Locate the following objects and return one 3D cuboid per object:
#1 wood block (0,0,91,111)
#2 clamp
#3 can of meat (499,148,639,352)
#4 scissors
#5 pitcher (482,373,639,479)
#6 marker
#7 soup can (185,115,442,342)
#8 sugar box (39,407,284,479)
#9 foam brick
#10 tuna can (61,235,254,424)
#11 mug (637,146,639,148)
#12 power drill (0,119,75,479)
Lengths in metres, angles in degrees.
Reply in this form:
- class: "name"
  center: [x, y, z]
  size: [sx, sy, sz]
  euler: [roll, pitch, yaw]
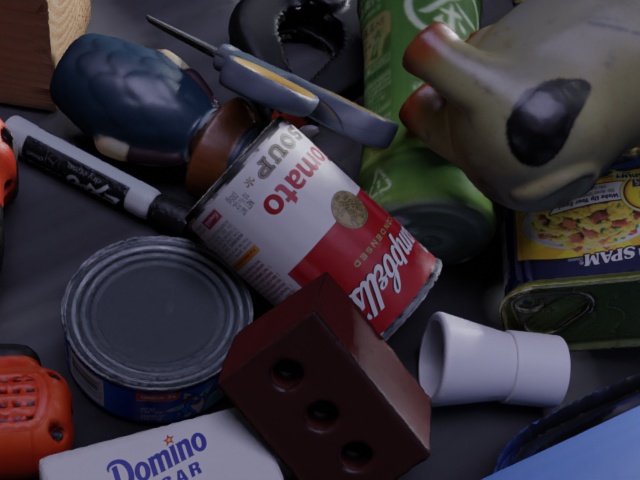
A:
- class: "wood block"
  center: [-0.237, -0.146, 0.581]
  size: [0.206, 0.091, 0.090]
  euler: [9, 50, -3]
- class: "clamp"
  center: [0.007, -0.143, 0.657]
  size: [0.164, 0.036, 0.210]
  euler: [10, 52, -11]
- class: "can of meat"
  center: [0.139, 0.004, 0.527]
  size: [0.102, 0.057, 0.084]
  euler: [-6, 52, 14]
- class: "scissors"
  center: [-0.051, -0.091, 0.540]
  size: [0.202, 0.016, 0.096]
  euler: [29, 12, 31]
- class: "pitcher"
  center: [0.132, 0.120, 0.413]
  size: [0.242, 0.149, 0.145]
  euler: [-17, 71, -18]
- class: "marker"
  center: [-0.112, -0.031, 0.554]
  size: [0.121, 0.020, 0.020]
  euler: [27, 51, 13]
- class: "soup can"
  center: [-0.003, 0.001, 0.493]
  size: [0.102, 0.069, 0.068]
  euler: [43, 52, -5]
- class: "sugar box"
  center: [-0.040, 0.153, 0.397]
  size: [0.093, 0.048, 0.176]
  euler: [-12, 50, -19]
- class: "foam brick"
  center: [0.004, 0.063, 0.444]
  size: [0.078, 0.053, 0.051]
  euler: [50, 17, -8]
- class: "tuna can"
  center: [-0.075, 0.041, 0.491]
  size: [0.086, 0.034, 0.086]
  euler: [5, 50, -6]
- class: "mug"
  center: [0.130, -0.073, 0.577]
  size: [0.093, 0.117, 0.081]
  euler: [-19, 46, 33]
- class: "power drill"
  center: [-0.204, 0.026, 0.467]
  size: [0.184, 0.057, 0.187]
  euler: [0, 53, -15]
